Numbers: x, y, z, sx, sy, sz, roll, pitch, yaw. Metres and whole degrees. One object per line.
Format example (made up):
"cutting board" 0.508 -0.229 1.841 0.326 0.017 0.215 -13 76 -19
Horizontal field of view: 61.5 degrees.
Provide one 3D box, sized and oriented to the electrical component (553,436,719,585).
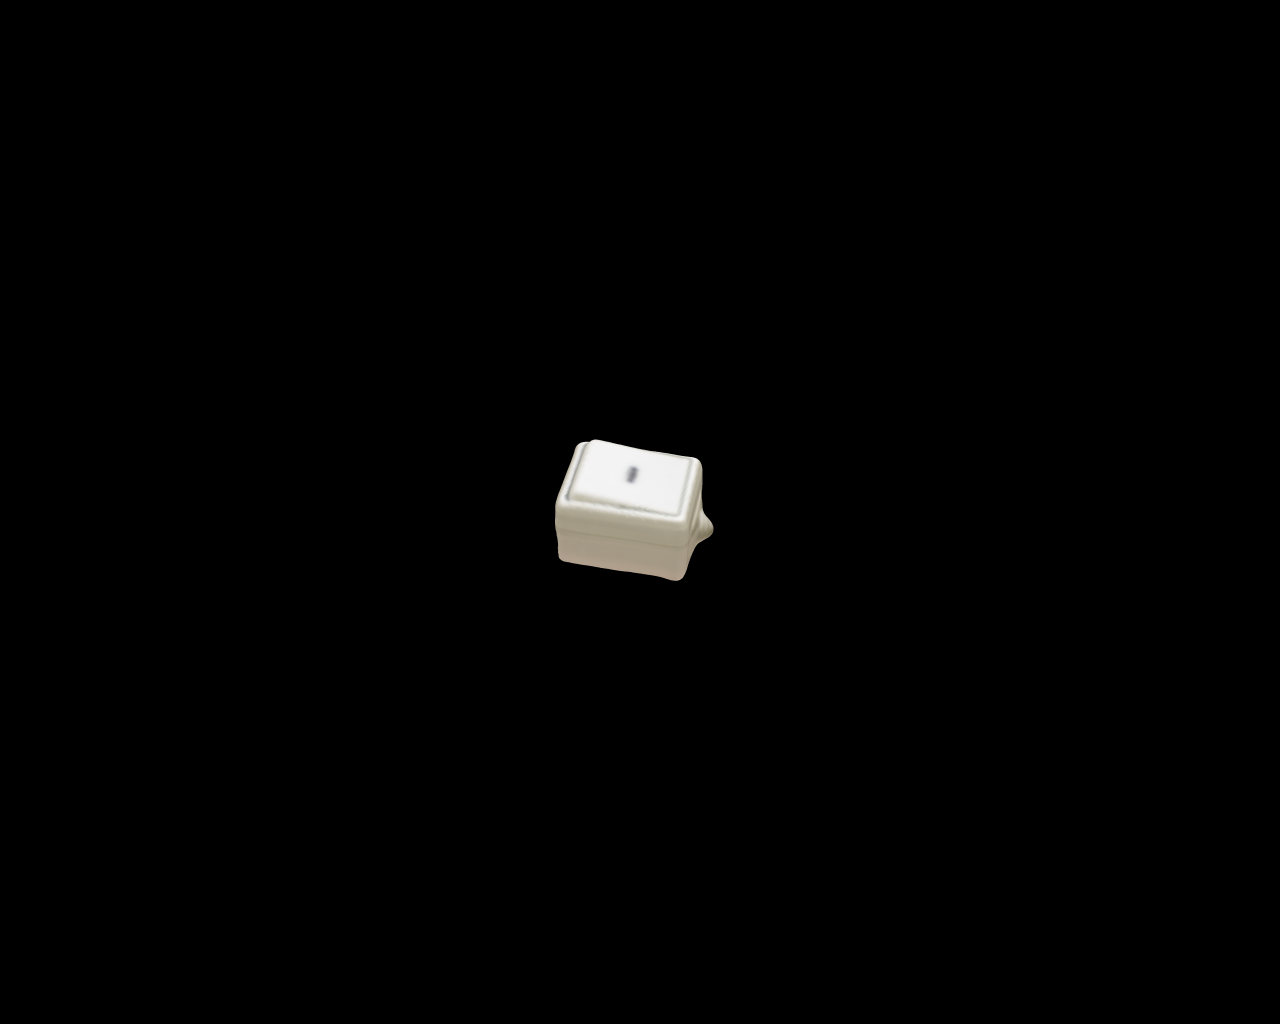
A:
"electrical component" 0.001 -0.003 0.650 0.096 0.062 0.061 9 -43 8
